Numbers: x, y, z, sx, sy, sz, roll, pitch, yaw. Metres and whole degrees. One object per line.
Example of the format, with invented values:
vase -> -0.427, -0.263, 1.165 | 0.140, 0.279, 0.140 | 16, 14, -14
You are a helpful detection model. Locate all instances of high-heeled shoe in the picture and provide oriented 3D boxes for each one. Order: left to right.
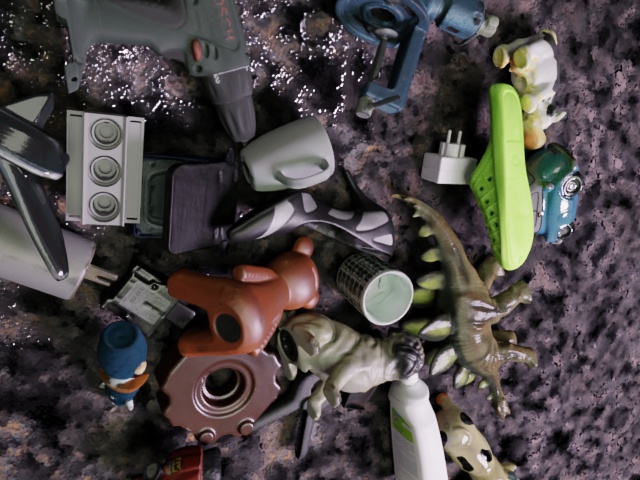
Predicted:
high-heeled shoe -> -0.001, -0.002, 0.723 | 0.249, 0.086, 0.145 | -28, 98, -32

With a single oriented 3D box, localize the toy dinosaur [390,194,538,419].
toy dinosaur -> 0.234, 0.114, 0.870 | 0.199, 0.105, 0.470 | -25, 110, -11

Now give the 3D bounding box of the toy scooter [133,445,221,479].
toy scooter -> -0.208, 0.344, 0.750 | 0.135, 0.075, 0.183 | 4, 136, -12

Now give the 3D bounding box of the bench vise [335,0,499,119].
bench vise -> 0.108, -0.255, 0.674 | 0.223, 0.129, 0.240 | 21, 80, -20

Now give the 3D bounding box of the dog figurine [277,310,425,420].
dog figurine -> 0.047, 0.153, 0.801 | 0.190, 0.121, 0.172 | -21, 81, -33

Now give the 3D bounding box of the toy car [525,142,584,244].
toy car -> 0.353, -0.071, 0.871 | 0.103, 0.109, 0.161 | -6, 122, 2

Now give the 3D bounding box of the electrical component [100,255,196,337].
electrical component -> -0.214, 0.083, 0.694 | 0.075, 0.048, 0.119 | -47, 117, -3

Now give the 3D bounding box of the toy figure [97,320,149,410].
toy figure -> -0.248, 0.161, 0.679 | 0.058, 0.064, 0.154 | -17, 146, -30

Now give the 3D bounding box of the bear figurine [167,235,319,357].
bear figurine -> -0.086, 0.067, 0.708 | 0.196, 0.132, 0.120 | -43, 131, -59

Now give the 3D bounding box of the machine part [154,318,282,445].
machine part -> -0.140, 0.198, 0.758 | 0.179, 0.056, 0.179 | -7, 108, -22

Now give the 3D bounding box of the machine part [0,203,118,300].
machine part -> -0.346, 0.003, 0.594 | 0.243, 0.079, 0.079 | 26, 95, -28

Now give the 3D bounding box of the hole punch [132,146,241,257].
hole punch -> -0.166, -0.049, 0.662 | 0.116, 0.092, 0.142 | -11, 110, -52

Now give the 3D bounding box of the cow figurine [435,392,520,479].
cow figurine -> 0.271, 0.375, 0.954 | 0.085, 0.127, 0.194 | -40, 115, -4

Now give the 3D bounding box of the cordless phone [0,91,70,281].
cordless phone -> -0.297, -0.056, 0.555 | 0.089, 0.147, 0.184 | -21, 112, -25

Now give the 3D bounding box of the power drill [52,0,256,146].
power drill -> -0.179, -0.209, 0.598 | 0.207, 0.086, 0.231 | -10, 109, -17

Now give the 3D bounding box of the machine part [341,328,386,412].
machine part -> 0.082, 0.215, 0.871 | 0.084, 0.039, 0.139 | 30, 91, -33

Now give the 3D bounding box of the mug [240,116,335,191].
mug -> -0.041, -0.096, 0.681 | 0.107, 0.110, 0.080 | -21, 139, -13

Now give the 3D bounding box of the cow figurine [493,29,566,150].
cow figurine -> 0.331, -0.228, 0.824 | 0.098, 0.068, 0.167 | -29, 117, -20
